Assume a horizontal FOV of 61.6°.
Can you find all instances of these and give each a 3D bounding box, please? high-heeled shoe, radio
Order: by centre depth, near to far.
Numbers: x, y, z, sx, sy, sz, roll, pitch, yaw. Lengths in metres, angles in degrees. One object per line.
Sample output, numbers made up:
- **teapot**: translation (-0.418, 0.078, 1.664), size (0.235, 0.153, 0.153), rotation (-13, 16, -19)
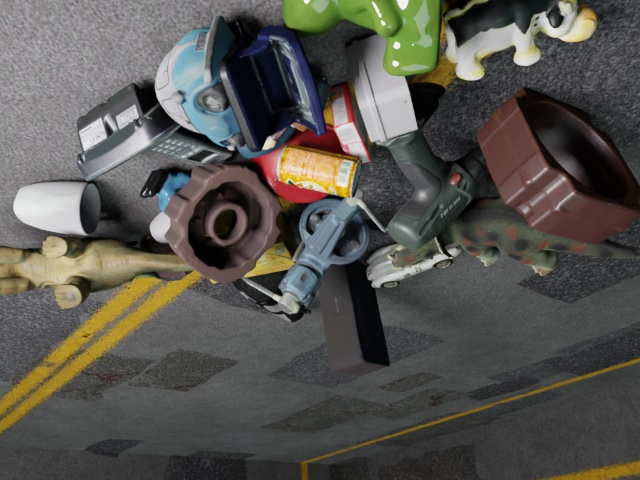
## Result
- **radio**: translation (0.066, 0.151, 1.081), size (0.073, 0.229, 0.131), rotation (-22, 150, 25)
- **high-heeled shoe**: translation (-0.122, 0.105, 1.153), size (0.248, 0.086, 0.145), rotation (37, 162, -26)

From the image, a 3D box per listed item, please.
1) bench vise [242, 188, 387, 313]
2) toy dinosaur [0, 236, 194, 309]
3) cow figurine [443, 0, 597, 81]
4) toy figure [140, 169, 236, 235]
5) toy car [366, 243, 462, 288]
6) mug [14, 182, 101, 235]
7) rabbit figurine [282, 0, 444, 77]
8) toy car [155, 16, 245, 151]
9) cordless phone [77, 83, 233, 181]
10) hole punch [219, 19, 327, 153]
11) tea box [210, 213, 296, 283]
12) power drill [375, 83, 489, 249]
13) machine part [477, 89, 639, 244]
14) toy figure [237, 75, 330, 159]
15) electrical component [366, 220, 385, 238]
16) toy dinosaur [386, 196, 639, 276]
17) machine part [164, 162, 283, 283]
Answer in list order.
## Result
- **bench vise**: translation (0.007, 0.004, 0.852), size (0.129, 0.224, 0.240), rotation (43, 147, 7)
- **toy dinosaur**: translation (-0.368, 0.039, 0.870), size (0.472, 0.105, 0.198), rotation (3, -175, 13)
- **cow figurine**: translation (0.227, -0.253, 0.611), size (0.167, 0.068, 0.098), rotation (-14, 141, 11)
- **toy figure**: translation (-0.184, -0.056, 0.841), size (0.180, 0.082, 0.089), rotation (31, 100, -35)
- **toy car**: translation (0.179, 0.034, 1.055), size (0.202, 0.073, 0.056), rotation (-24, 148, 26)
- **mug**: translation (-0.403, -0.048, 0.830), size (0.107, 0.081, 0.109), rotation (6, 160, -3)
- **rabbit figurine**: translation (0.038, -0.248, 0.543), size (0.170, 0.121, 0.158), rotation (3, 146, 13)
- **toy car**: translation (-0.139, -0.180, 0.638), size (0.103, 0.109, 0.161), rotation (4, 157, 6)
- **cordless phone**: translation (-0.221, -0.125, 0.740), size (0.147, 0.089, 0.184), rotation (-23, 163, 24)
- **hole punch**: translation (-0.043, -0.172, 0.595), size (0.092, 0.116, 0.142), rotation (-12, 126, 15)
- **tea box**: translation (-0.134, 0.017, 0.978), size (0.170, 0.068, 0.098), rotation (-11, 148, 6)
- **power drill**: translation (0.161, -0.116, 0.757), size (0.086, 0.232, 0.207), rotation (25, 156, 40)
- **machine part**: translation (0.328, -0.100, 0.741), size (0.201, 0.201, 0.087), rotation (12, 141, -27)
- **toy figure**: translation (-0.046, -0.163, 0.709), size (0.154, 0.064, 0.058), rotation (-27, 168, 26)
- **electrical component**: translation (0.074, -0.013, 1.010), size (0.094, 0.021, 0.063), rotation (10, 145, -25)
- **toy dinosaur**: translation (0.292, -0.018, 0.853), size (0.405, 0.131, 0.192), rotation (-3, 169, 43)
- **machine part**: translation (-0.142, -0.027, 0.796), size (0.179, 0.179, 0.056), rotation (27, 180, -41)
